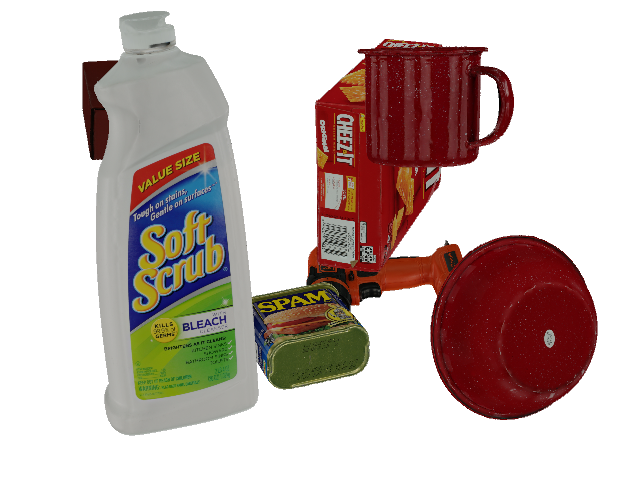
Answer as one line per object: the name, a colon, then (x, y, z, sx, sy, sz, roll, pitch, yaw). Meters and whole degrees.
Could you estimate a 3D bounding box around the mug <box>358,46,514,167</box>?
mug: (0.083, -0.096, 0.761, 0.117, 0.081, 0.093, 6, 13, 33)

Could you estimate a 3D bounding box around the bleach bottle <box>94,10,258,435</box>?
bleach bottle: (-0.098, -0.010, 0.651, 0.102, 0.251, 0.068, -10, 21, -12)

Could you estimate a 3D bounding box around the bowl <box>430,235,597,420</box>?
bowl: (0.176, 0.078, 0.898, 0.161, 0.162, 0.055, 0, 5, -21)

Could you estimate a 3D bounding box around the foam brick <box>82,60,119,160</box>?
foam brick: (-0.171, -0.111, 0.899, 0.053, 0.051, 0.078, -3, 40, -15)

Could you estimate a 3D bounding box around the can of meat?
can of meat: (-0.015, 0.087, 0.973, 0.102, 0.057, 0.084, -11, 28, -18)

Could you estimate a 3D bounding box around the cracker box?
cracker box: (0.062, -0.088, 1.039, 0.072, 0.164, 0.213, 9, 28, 19)

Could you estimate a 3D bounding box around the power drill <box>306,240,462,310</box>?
power drill: (0.076, 0.056, 1.230, 0.187, 0.057, 0.184, -2, 28, -1)
